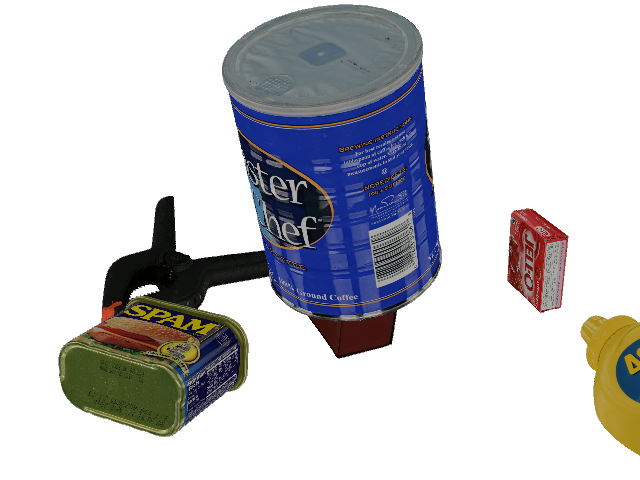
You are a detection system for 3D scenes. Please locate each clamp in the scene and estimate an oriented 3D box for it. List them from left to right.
[{"bbox_3d":[-0.144,0.024,1.018,0.165,0.036,0.209,26,37,27],"label":"clamp"}]

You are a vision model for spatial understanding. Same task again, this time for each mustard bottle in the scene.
[{"bbox_3d":[0.216,0.096,0.616,0.096,0.058,0.192,-19,31,-18],"label":"mustard bottle"}]

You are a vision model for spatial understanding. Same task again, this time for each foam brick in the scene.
[{"bbox_3d":[0.022,0.050,0.880,0.052,0.051,0.078,-12,37,-23],"label":"foam brick"}]

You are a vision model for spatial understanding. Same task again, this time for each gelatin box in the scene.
[{"bbox_3d":[0.230,0.020,1.138,0.030,0.089,0.073,-11,29,-16],"label":"gelatin box"}]

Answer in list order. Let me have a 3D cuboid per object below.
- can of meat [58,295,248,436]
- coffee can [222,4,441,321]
[{"bbox_3d":[-0.113,0.084,0.723,0.102,0.057,0.083,12,22,23],"label":"can of meat"},{"bbox_3d":[0.010,-0.042,0.580,0.103,0.140,0.103,-7,38,5],"label":"coffee can"}]
